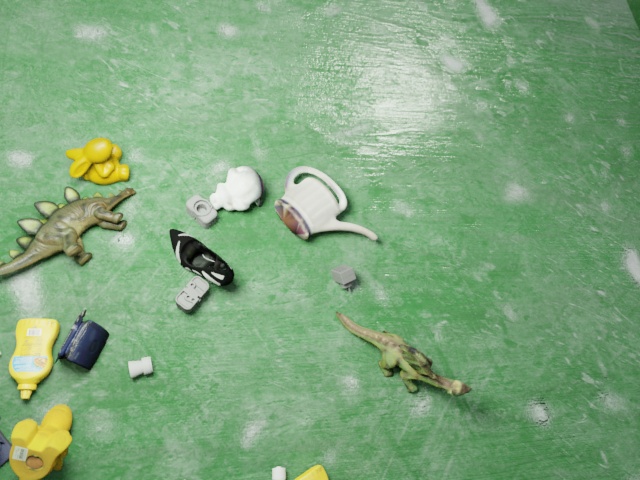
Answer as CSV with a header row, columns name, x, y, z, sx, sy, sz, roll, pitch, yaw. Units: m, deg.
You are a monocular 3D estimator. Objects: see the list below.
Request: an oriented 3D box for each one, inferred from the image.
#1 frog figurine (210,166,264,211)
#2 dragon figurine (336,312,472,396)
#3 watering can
name,x,y,z,sx,sy,sz,roll,pitch,yaw
frog figurine,-0.258,-0.155,1.577,0.160,0.122,0.137,-12,90,-30
dragon figurine,0.230,0.311,1.425,0.410,0.239,0.124,34,69,0
watering can,0.005,-0.081,1.613,0.227,0.102,0.350,-38,79,-24
